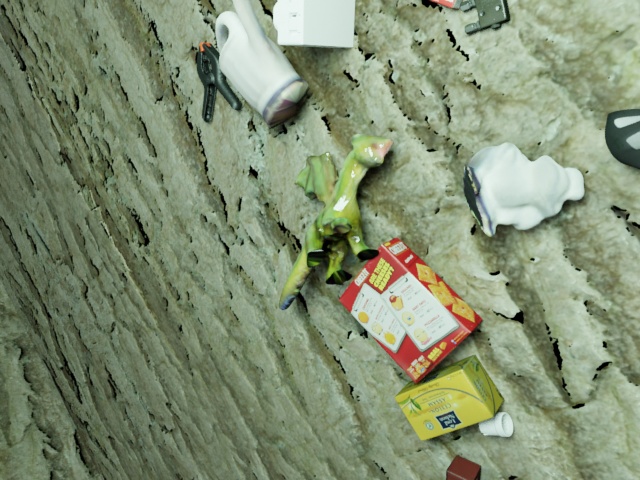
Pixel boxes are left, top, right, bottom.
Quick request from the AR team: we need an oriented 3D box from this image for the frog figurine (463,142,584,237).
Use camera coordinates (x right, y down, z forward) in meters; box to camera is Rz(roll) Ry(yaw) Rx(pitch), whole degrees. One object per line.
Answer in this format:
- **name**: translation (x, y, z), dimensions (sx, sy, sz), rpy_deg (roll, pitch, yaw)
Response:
- **frog figurine**: translation (0.305, -0.085, 0.783), dimensions (0.159, 0.122, 0.138), rpy_deg (-18, 83, 3)

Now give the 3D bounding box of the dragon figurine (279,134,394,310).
- **dragon figurine**: translation (0.003, -0.050, 0.995), dimensions (0.403, 0.121, 0.248), rpy_deg (-42, 46, 41)

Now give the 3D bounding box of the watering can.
- **watering can**: translation (-0.114, -0.332, 0.941), dimensions (0.224, 0.105, 0.344), rpy_deg (49, 166, 0)
